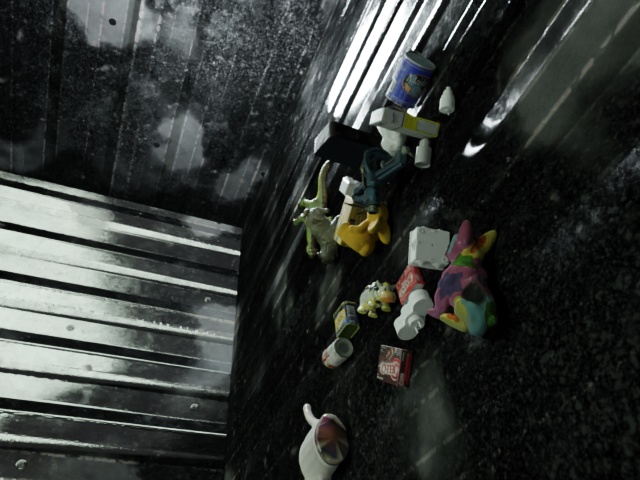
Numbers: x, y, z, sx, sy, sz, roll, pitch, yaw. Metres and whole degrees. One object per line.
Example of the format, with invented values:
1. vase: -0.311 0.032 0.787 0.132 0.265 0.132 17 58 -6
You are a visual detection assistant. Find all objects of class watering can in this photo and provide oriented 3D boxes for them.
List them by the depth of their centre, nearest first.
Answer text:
1. watering can: -0.004 0.613 1.579 0.356 0.104 0.220 -98 29 -50

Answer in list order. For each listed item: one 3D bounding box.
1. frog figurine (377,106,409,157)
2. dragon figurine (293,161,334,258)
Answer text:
1. frog figurine: 0.225 -0.335 1.615 0.158 0.122 0.140 -59 41 15
2. dragon figurine: 0.007 -0.110 2.184 0.247 0.122 0.403 49 126 49
